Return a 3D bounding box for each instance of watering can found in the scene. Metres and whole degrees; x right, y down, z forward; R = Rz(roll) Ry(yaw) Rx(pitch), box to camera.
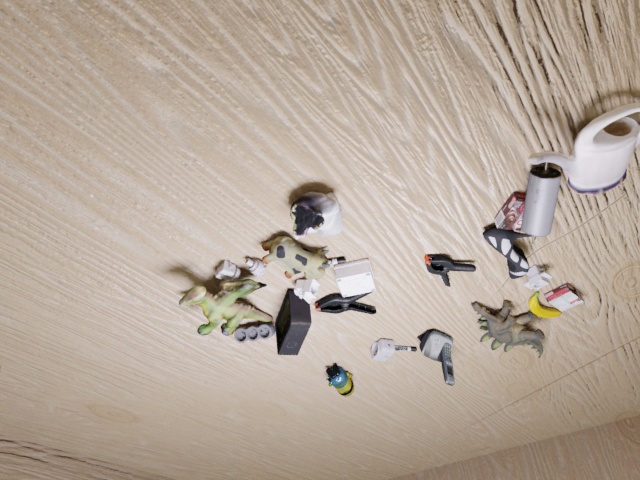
[{"bbox_3d":[0.629,-0.196,1.209,0.348,0.106,0.219,-25,138,-6],"label":"watering can"}]

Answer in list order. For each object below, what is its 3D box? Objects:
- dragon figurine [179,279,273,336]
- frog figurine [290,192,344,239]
[{"bbox_3d":[-0.251,0.191,1.559,0.409,0.124,0.239,7,147,-42],"label":"dragon figurine"},{"bbox_3d":[0.004,-0.067,1.332,0.160,0.124,0.135,-15,149,-52],"label":"frog figurine"}]
